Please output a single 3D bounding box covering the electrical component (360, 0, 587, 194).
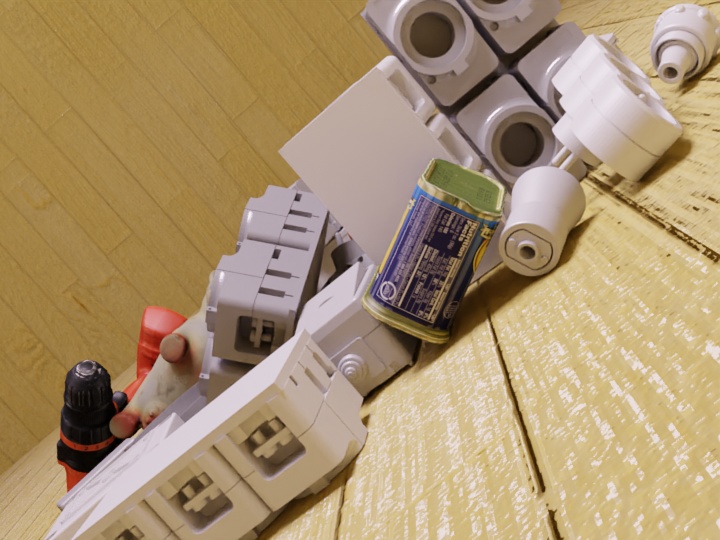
[{"bbox_3d":[0.101,-0.143,0.751,0.105,0.186,0.060,-40,7,4],"label":"electrical component"}]

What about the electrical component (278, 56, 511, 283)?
[{"bbox_3d":[0.032,-0.058,0.731,0.089,0.150,0.061,-37,9,23],"label":"electrical component"}]

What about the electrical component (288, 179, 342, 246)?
[{"bbox_3d":[-0.057,-0.044,1.000,0.054,0.059,0.095,-37,8,24],"label":"electrical component"}]

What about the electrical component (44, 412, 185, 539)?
[{"bbox_3d":[-0.157,0.163,0.752,0.109,0.056,0.108,-40,7,0],"label":"electrical component"}]

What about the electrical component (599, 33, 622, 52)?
[{"bbox_3d":[0.195,-0.159,0.916,0.080,0.051,0.080,-40,7,6],"label":"electrical component"}]

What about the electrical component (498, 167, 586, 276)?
[{"bbox_3d":[0.102,-0.026,0.615,0.044,0.044,0.065,-36,13,35],"label":"electrical component"}]

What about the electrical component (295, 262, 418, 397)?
[{"bbox_3d":[-0.005,0.042,0.676,0.062,0.061,0.096,-39,7,16],"label":"electrical component"}]

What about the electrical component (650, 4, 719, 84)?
[{"bbox_3d":[0.224,-0.153,0.751,0.048,0.048,0.062,-33,17,46],"label":"electrical component"}]

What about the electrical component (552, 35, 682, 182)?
[{"bbox_3d":[0.144,-0.089,0.661,0.073,0.052,0.138,-51,15,23],"label":"electrical component"}]

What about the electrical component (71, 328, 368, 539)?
[{"bbox_3d":[-0.073,0.112,0.594,0.150,0.061,0.089,-39,7,15],"label":"electrical component"}]

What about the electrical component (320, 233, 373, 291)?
[{"bbox_3d":[0.000,0.000,0.862,0.044,0.079,0.077,2,-29,-47],"label":"electrical component"}]

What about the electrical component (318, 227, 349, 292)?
[{"bbox_3d":[0.004,-0.024,1.056,0.186,0.060,0.105,-44,8,-30],"label":"electrical component"}]

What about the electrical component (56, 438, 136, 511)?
[{"bbox_3d":[-0.219,0.192,0.941,0.083,0.047,0.076,-43,7,-22],"label":"electrical component"}]

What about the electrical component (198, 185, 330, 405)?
[{"bbox_3d":[-0.069,0.023,0.797,0.186,0.060,0.105,-77,-2,-62],"label":"electrical component"}]
